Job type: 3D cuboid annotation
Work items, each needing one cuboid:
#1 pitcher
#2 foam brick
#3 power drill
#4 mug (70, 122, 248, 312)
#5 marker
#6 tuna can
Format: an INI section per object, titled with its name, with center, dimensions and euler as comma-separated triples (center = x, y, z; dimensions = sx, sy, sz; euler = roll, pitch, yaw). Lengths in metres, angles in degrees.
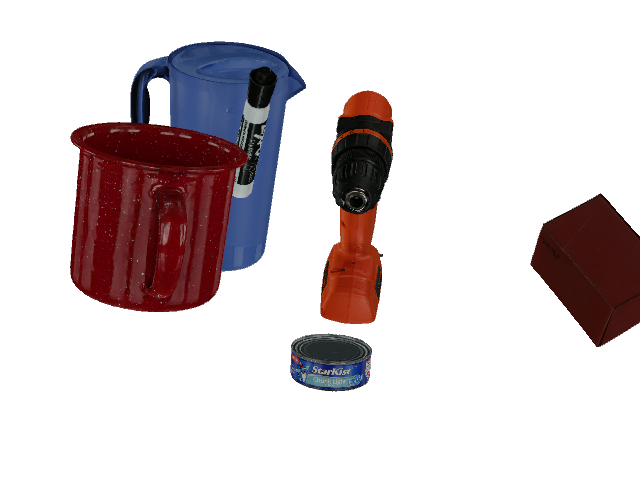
[pitcher]
center = -0.118, -0.093, 1.196
dimensions = 0.149, 0.243, 0.144
euler = 29, 35, 35
[foam brick]
center = 0.187, 0.019, 0.713
dimensions = 0.051, 0.078, 0.053
euler = -25, -29, -15
[power drill]
center = 0.034, -0.020, 0.960
dimensions = 0.057, 0.188, 0.184
euler = 8, 32, 4
[mug]
center = -0.086, -0.009, 0.562
dimensions = 0.093, 0.081, 0.117
euler = 3, 18, -20
[marker]
center = -0.049, -0.076, 0.753
dimensions = 0.020, 0.020, 0.121
euler = 0, -38, -14
[tuna can]
center = 0.011, 0.128, 1.127
dimensions = 0.086, 0.034, 0.086
euler = 3, 14, -1
